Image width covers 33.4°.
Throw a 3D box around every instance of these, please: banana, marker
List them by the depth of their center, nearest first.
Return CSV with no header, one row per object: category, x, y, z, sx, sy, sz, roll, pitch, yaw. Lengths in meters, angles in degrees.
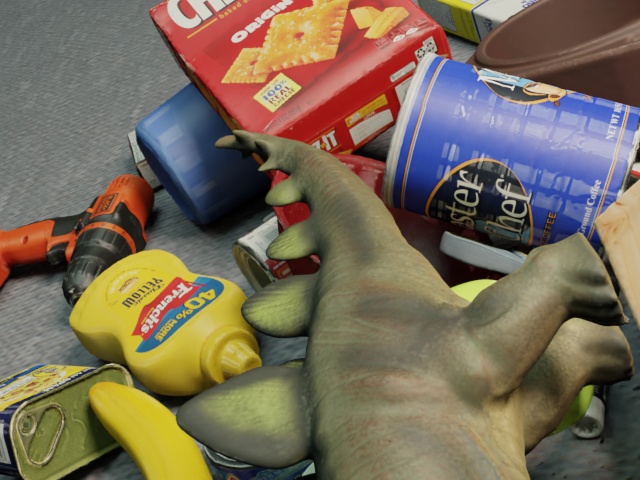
marker,0.158,0.063,0.610,0.020,0.020,0.121,-9,33,27
banana,-0.097,0.147,0.631,0.069,0.037,0.198,-2,34,-15

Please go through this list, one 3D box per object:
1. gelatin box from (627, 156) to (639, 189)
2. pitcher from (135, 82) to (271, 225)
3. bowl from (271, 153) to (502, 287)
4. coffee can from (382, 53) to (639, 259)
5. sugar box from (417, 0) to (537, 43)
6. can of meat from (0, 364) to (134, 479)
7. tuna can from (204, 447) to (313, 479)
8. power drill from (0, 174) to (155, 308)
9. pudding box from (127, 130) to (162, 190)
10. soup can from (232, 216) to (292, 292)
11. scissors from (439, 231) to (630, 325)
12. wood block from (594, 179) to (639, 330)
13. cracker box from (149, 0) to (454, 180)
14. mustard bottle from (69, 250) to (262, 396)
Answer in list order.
gelatin box,0.247,-0.046,0.702,0.073,0.030,0.089,-32,30,-15
pitcher,-0.041,-0.121,0.964,0.242,0.149,0.145,-36,52,-11
bowl,0.035,0.011,0.704,0.162,0.055,0.162,17,33,-11
coffee can,0.121,-0.051,0.674,0.140,0.103,0.102,17,43,12
sugar box,0.176,-0.230,1.035,0.093,0.048,0.176,-31,33,-10
can of meat,-0.190,0.122,0.725,0.084,0.057,0.101,-2,14,39
tuna can,-0.027,0.118,0.650,0.086,0.033,0.086,-19,30,12
power drill,-0.247,0.019,0.959,0.188,0.057,0.184,-14,28,15
pudding box,-0.136,-0.102,1.082,0.113,0.039,0.090,-29,30,0
soup can,-0.005,0.001,0.784,0.102,0.068,0.069,-36,31,-16
scissors,0.114,0.018,0.606,0.096,0.016,0.201,15,7,6
wood block,0.208,0.032,0.498,0.091,0.090,0.206,-47,15,21
cracker box,-0.019,-0.155,0.844,0.164,0.072,0.214,-34,50,-5
mustard bottle,-0.101,0.064,0.768,0.096,0.058,0.192,-39,32,-23
